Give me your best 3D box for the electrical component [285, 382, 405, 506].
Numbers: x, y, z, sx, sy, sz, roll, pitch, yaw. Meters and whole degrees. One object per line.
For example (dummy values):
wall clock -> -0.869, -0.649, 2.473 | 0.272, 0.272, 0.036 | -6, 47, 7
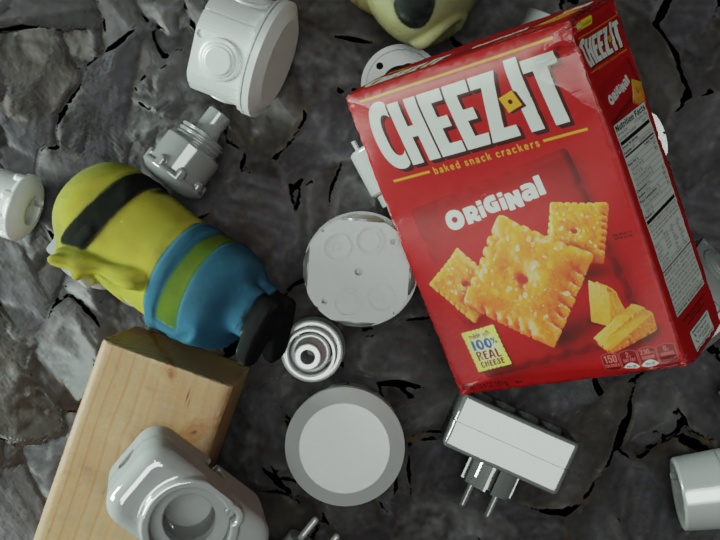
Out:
electrical component -> -0.009, 0.117, 0.738 | 0.080, 0.051, 0.080 | 0, 93, 2

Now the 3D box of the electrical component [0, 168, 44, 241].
electrical component -> -0.254, -0.050, 0.744 | 0.062, 0.048, 0.048 | 18, 93, 8

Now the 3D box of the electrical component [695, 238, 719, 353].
electrical component -> 0.217, 0.022, 0.712 | 0.080, 0.080, 0.051 | -44, 85, 3

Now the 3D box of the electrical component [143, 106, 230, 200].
electrical component -> -0.114, -0.083, 0.737 | 0.048, 0.048, 0.062 | 37, 86, 0

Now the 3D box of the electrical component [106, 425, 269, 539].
electrical component -> -0.104, 0.144, 0.648 | 0.095, 0.059, 0.053 | 41, 89, -14

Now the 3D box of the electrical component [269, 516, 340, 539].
electrical component -> -0.047, 0.208, 0.747 | 0.077, 0.043, 0.079 | 39, 94, 0

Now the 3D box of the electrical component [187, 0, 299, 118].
electrical component -> -0.076, -0.146, 0.715 | 0.051, 0.080, 0.080 | 22, 93, 6

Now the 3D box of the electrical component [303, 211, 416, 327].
electrical component -> 0.000, 0.000, 0.732 | 0.080, 0.051, 0.080 | 0, 93, 2

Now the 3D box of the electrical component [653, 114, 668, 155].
electrical component -> 0.164, -0.079, 0.722 | 0.080, 0.051, 0.080 | 0, 93, 2

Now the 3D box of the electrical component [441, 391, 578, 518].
electrical component -> 0.093, 0.132, 0.736 | 0.083, 0.047, 0.075 | 24, 93, 1

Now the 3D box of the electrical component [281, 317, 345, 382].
electrical component -> -0.033, 0.055, 0.730 | 0.043, 0.062, 0.043 | 0, 93, 2

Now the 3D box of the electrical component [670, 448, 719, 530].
electrical component -> 0.239, 0.149, 0.729 | 0.047, 0.055, 0.055 | -9, 92, 6

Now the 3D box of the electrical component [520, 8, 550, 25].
electrical component -> 0.125, -0.141, 0.720 | 0.055, 0.055, 0.047 | 28, 97, 1

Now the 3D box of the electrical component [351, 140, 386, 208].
electrical component -> 0.025, -0.059, 0.734 | 0.040, 0.040, 0.078 | -28, 91, 3
